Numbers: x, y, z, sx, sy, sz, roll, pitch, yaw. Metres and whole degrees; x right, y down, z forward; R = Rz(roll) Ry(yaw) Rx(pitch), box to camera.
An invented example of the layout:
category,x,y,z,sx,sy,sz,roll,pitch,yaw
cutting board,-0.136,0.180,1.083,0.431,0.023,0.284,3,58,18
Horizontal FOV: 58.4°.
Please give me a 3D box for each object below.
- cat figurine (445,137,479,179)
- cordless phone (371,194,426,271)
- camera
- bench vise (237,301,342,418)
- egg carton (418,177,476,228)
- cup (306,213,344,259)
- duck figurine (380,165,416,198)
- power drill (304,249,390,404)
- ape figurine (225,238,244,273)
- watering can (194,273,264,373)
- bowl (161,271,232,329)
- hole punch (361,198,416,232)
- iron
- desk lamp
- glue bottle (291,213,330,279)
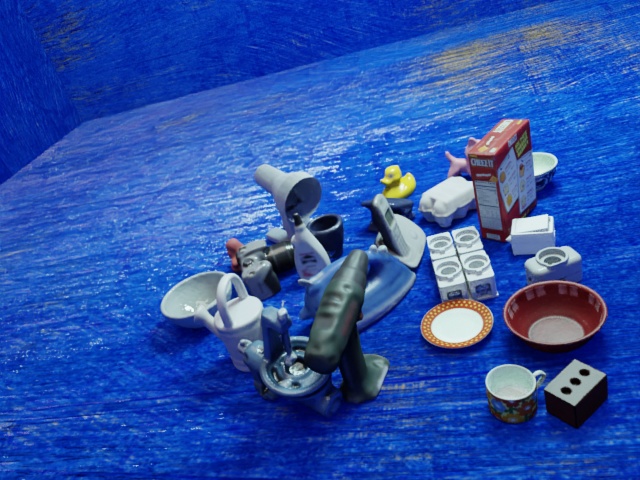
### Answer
category,x,y,z,sx,sy,sz,roll,pitch,yaw
cat figurine,0.387,-0.214,1.479,0.127,0.118,0.067,-6,33,22
cordless phone,0.162,-0.034,1.240,0.094,0.185,0.148,-5,33,23
camera,-0.120,0.051,1.346,0.137,0.101,0.143,-21,30,-4
bench vise,-0.078,0.196,0.961,0.206,0.220,0.122,-2,34,27
egg carton,0.314,-0.094,1.371,0.150,0.069,0.107,-31,32,-20
cup,0.012,0.005,1.353,0.091,0.095,0.118,12,42,42
duck figurine,0.203,-0.159,1.524,0.105,0.086,0.077,-31,32,-19
power drill,0.051,0.158,0.962,0.075,0.209,0.230,-2,34,28
ape figurine,-0.206,0.035,1.430,0.076,0.092,0.078,-9,31,17
watering can,-0.160,0.154,1.104,0.173,0.194,0.101,-17,30,4
bowl,-0.269,0.148,1.297,0.167,0.075,0.167,-14,30,9
hole punch,0.167,-0.078,1.405,0.108,0.091,0.101,7,39,37
iron,0.074,0.081,1.144,0.259,0.142,0.118,-29,31,-17
desk lamp,-0.080,-0.085,1.434,0.118,0.214,0.202,-36,34,-27
glue bottle,-0.031,0.014,1.284,0.078,0.173,0.037,-12,31,12
